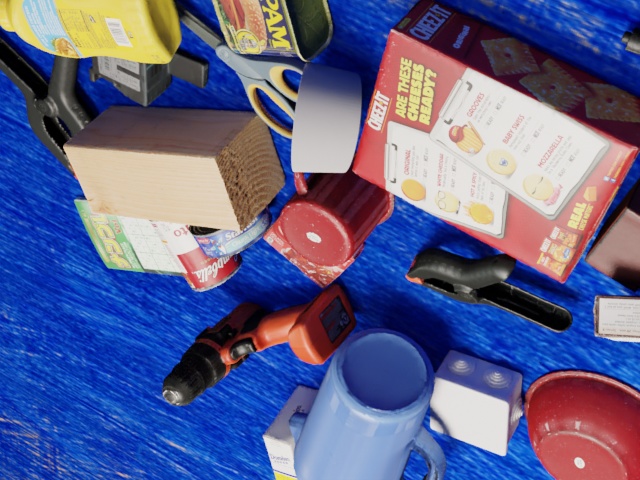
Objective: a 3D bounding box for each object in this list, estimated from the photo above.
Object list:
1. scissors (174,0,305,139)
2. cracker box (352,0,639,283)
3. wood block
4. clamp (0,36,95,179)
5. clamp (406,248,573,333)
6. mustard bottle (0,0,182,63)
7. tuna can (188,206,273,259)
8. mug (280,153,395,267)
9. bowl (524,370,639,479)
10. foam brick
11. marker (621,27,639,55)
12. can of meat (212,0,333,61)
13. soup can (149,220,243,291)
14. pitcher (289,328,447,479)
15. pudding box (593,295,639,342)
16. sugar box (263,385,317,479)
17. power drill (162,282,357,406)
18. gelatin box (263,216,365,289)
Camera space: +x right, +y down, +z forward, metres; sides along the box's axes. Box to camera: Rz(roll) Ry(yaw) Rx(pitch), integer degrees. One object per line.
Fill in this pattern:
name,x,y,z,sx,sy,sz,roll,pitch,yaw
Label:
scissors,-0.072,-0.182,1.012,0.096,0.016,0.201,-25,111,46
cracker box,0.148,-0.083,0.894,0.214,0.072,0.164,29,139,13
wood block,-0.152,-0.079,1.114,0.206,0.090,0.091,7,131,34
clamp,-0.309,-0.163,1.196,0.165,0.036,0.210,15,135,27
clamp,0.156,0.045,1.015,0.120,0.039,0.172,43,163,-28
mustard bottle,-0.231,-0.214,1.002,0.192,0.058,0.096,6,145,21
tuna can,-0.094,-0.018,1.129,0.086,0.086,0.033,-5,125,40
mug,0.009,-0.037,1.035,0.093,0.081,0.117,-1,127,38
bowl,0.275,0.209,1.086,0.162,0.055,0.162,21,137,21
foam brick,0.267,-0.006,0.889,0.051,0.053,0.078,33,142,7
marker,0.281,-0.129,0.788,0.121,0.020,0.020,26,139,16
can of meat,-0.045,-0.210,0.933,0.084,0.057,0.102,10,133,34
soup can,-0.140,-0.003,1.193,0.069,0.068,0.102,-6,123,41
pitcher,0.058,0.203,1.164,0.149,0.145,0.243,-5,148,-12
pudding box,0.291,0.067,0.895,0.114,0.090,0.039,-1,84,20
sugar box,-0.016,0.278,1.345,0.048,0.093,0.176,13,135,27
power drill,-0.067,0.114,1.172,0.188,0.184,0.057,-14,110,35
gelatin box,-0.008,0.001,1.125,0.089,0.030,0.073,41,141,-3
